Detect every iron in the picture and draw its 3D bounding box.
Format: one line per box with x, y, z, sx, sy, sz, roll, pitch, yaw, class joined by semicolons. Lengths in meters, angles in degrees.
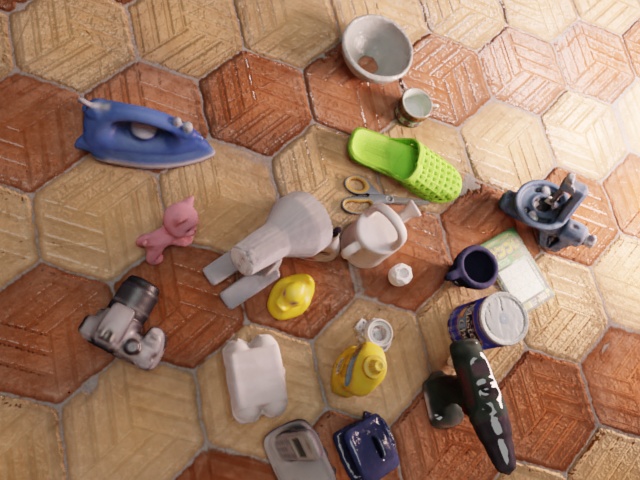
-0.322;-0.211;1.075;0.259;0.141;0.118;6;73;-13;iron

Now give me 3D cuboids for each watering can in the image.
0.117;-0.020;1.108;0.101;0.194;0.173;35;69;-2;watering can

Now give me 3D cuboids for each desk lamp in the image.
-0.094;0.020;1.030;0.203;0.213;0.118;-36;85;-21;desk lamp

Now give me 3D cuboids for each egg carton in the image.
-0.116;0.249;1.035;0.107;0.069;0.150;-9;77;-17;egg carton

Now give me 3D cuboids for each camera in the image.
-0.324;0.139;0.995;0.143;0.100;0.137;28;69;-5;camera

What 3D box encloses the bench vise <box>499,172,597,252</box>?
0.515;-0.069;1.214;0.207;0.219;0.121;19;70;-9;bench vise

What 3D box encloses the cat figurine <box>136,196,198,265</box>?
-0.273;-0.021;1.046;0.128;0.117;0.067;-36;86;-21;cat figurine

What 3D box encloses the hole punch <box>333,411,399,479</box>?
0.090;0.377;1.042;0.101;0.091;0.108;-22;81;-19;hole punch

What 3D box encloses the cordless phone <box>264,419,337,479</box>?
-0.021;0.378;0.962;0.094;0.185;0.147;-28;83;-20;cordless phone

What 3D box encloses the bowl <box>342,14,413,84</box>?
0.120;-0.415;1.287;0.168;0.074;0.167;4;73;-14;bowl

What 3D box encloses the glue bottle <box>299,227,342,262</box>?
0.010;0.004;1.084;0.078;0.173;0.037;2;74;-14;glue bottle

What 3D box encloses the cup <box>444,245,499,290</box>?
0.296;0.069;1.183;0.118;0.095;0.091;-17;79;-19;cup

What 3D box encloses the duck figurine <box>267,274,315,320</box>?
-0.049;0.102;1.087;0.105;0.086;0.077;-42;88;-21;duck figurine

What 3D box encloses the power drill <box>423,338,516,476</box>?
0.270;0.301;1.048;0.076;0.208;0.229;-8;76;-16;power drill
